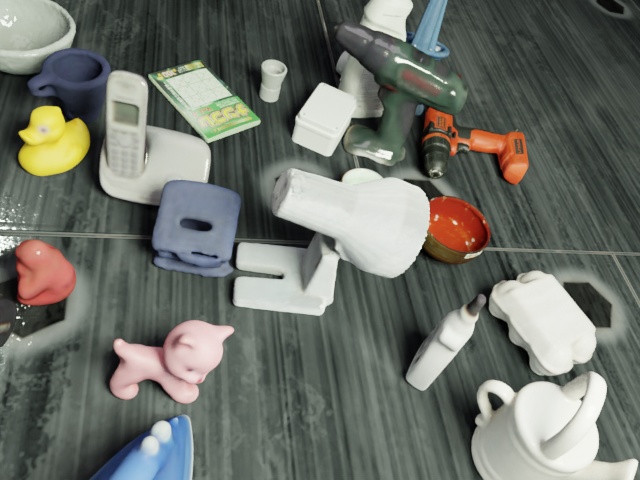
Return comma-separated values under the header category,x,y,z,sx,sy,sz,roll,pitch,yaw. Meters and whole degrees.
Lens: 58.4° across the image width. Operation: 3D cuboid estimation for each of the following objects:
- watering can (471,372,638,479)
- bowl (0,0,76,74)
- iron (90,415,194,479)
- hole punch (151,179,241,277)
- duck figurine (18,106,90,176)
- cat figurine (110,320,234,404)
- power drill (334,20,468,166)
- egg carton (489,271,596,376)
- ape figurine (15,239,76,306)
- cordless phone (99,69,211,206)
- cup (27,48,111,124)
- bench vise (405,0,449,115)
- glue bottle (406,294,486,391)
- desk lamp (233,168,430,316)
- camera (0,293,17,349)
category,x,y,z,sx,sy,sz,roll,pitch,yaw
watering can,0.261,0.213,0.634,0.173,0.194,0.101,19,50,-1
bowl,-0.473,-0.313,0.903,0.167,0.074,0.167,9,51,-10
iron,-0.180,0.246,0.507,0.118,0.141,0.258,24,50,2
hole punch,-0.160,-0.014,0.752,0.109,0.091,0.101,10,51,-9
duck figurine,-0.372,-0.149,0.797,0.077,0.086,0.105,36,51,13
cat figurine,-0.161,0.124,0.624,0.128,0.117,0.067,6,51,-13
power drill,0.109,-0.228,0.927,0.229,0.208,0.075,17,50,-4
egg carton,0.313,0.115,0.809,0.107,0.069,0.150,-17,59,-28
ape figurine,-0.326,0.031,0.664,0.076,0.092,0.078,18,50,-2
cordless phone,-0.219,-0.133,0.766,0.148,0.185,0.094,8,51,-11
cup,-0.367,-0.216,0.845,0.091,0.095,0.118,44,53,18
bench vise,0.197,-0.352,1.045,0.122,0.219,0.207,-2,53,-18
glue bottle,0.158,0.116,0.693,0.037,0.173,0.078,32,51,10
desk lamp,0.007,0.003,0.710,0.203,0.213,0.118,6,51,-12
camera,-0.406,0.081,0.595,0.137,0.101,0.143,18,50,-3
